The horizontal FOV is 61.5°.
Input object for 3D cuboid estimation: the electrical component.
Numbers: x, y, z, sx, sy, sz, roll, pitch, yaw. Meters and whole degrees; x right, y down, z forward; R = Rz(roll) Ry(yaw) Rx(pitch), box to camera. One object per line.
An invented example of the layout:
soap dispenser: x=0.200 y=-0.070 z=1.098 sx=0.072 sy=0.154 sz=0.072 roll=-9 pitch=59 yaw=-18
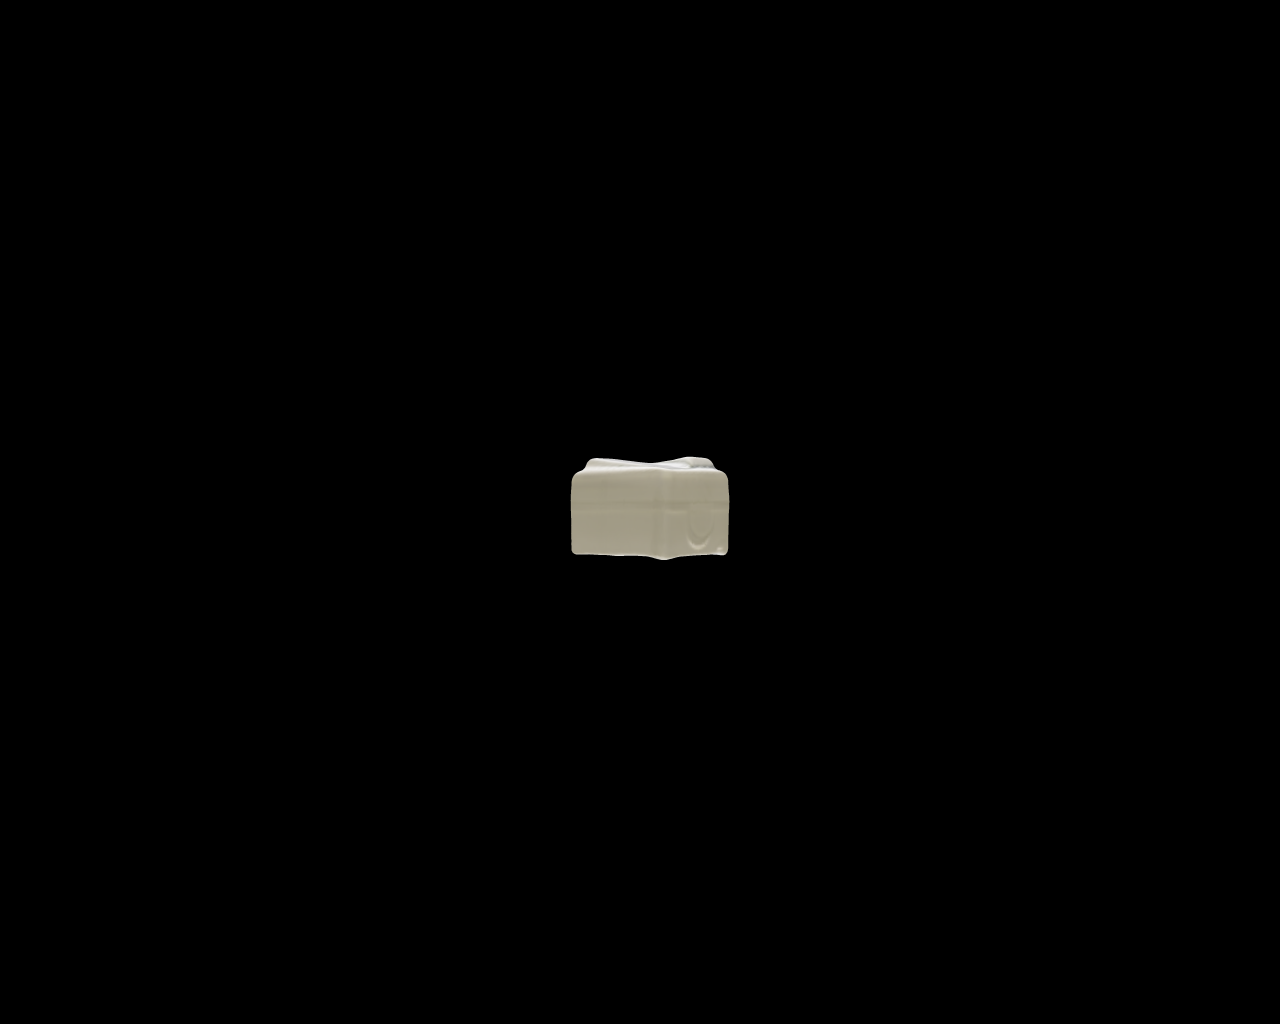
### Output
electrical component: x=0.001 y=-0.003 z=0.650 sx=0.096 sy=0.061 sz=0.062 roll=0 pitch=0 yaw=44
